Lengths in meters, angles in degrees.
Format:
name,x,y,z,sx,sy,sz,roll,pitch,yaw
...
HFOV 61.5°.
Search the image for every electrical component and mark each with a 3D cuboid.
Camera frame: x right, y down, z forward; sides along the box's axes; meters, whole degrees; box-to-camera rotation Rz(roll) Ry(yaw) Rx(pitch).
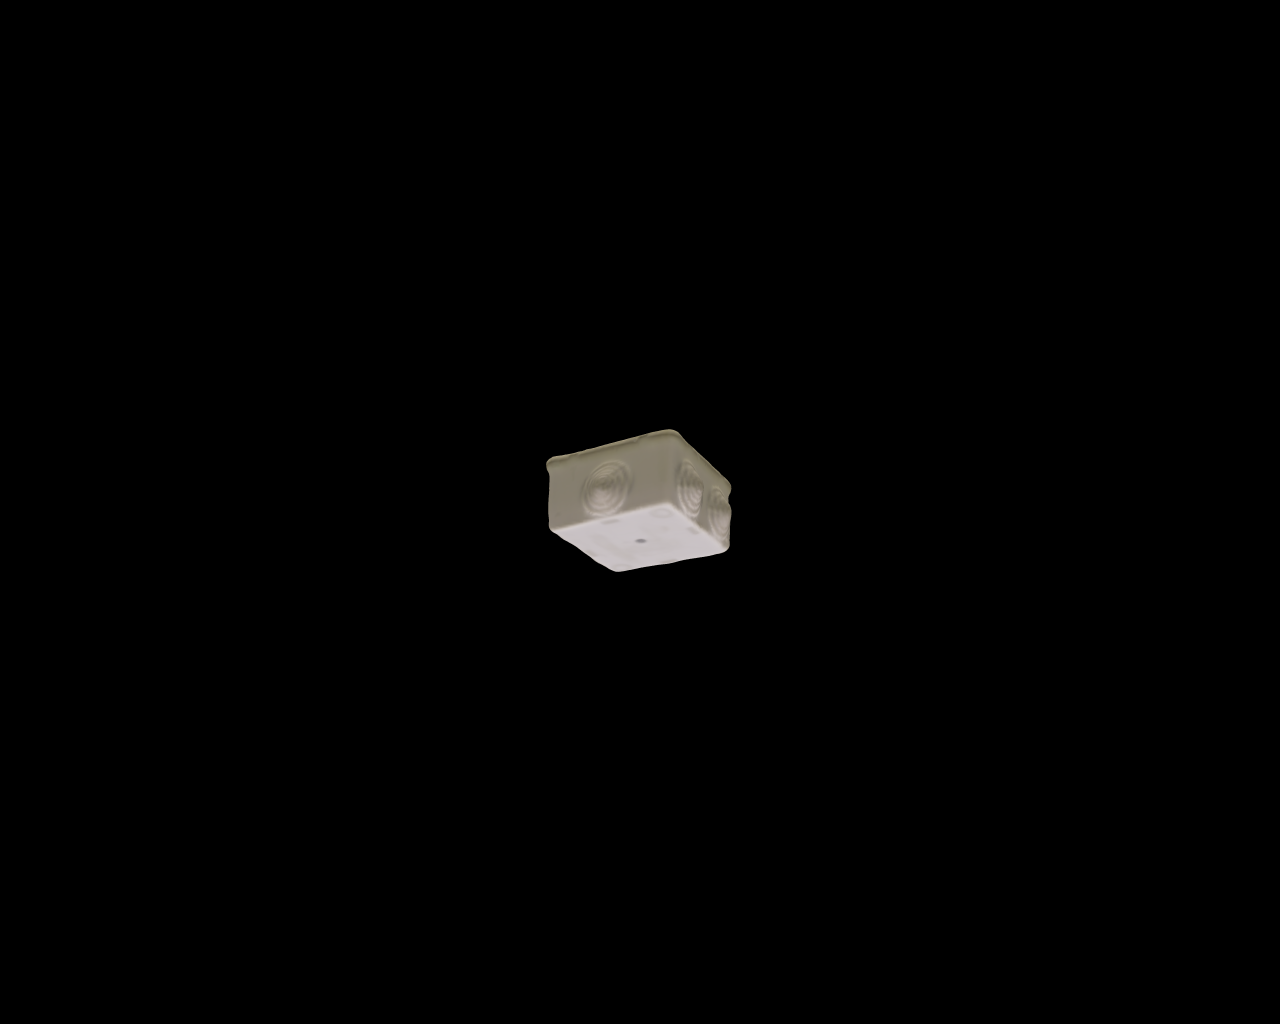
name,x,y,z,sx,sy,sz,roll,pitch,yaw
electrical component,0.001,-0.003,0.650,0.099,0.048,0.099,-12,-27,25
